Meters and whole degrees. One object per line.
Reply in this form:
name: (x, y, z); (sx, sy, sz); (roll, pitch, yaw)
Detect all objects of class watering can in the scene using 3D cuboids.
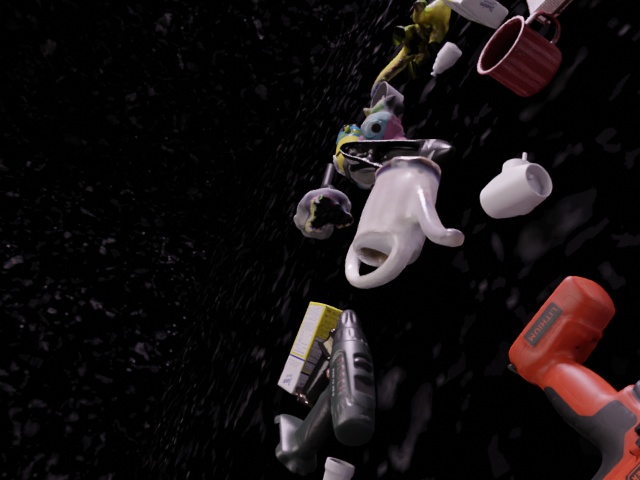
watering can: (0.137, -0.035, 0.810); (0.343, 0.103, 0.228); (-32, 34, 63)

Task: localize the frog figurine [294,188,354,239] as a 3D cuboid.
frog figurine: (0.004, -0.063, 1.259); (0.138, 0.122, 0.159); (-31, 4, -8)

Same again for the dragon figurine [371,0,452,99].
dragon figurine: (0.268, -0.521, 1.265); (0.247, 0.122, 0.404); (-51, 8, -29)
